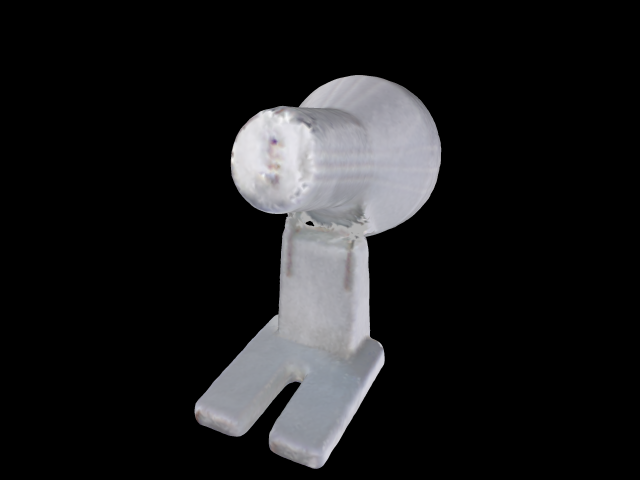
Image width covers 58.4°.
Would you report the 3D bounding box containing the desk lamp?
[{"bbox_3d":[0.004,0.001,0.400,0.117,0.214,0.204,11,29,21],"label":"desk lamp"}]
